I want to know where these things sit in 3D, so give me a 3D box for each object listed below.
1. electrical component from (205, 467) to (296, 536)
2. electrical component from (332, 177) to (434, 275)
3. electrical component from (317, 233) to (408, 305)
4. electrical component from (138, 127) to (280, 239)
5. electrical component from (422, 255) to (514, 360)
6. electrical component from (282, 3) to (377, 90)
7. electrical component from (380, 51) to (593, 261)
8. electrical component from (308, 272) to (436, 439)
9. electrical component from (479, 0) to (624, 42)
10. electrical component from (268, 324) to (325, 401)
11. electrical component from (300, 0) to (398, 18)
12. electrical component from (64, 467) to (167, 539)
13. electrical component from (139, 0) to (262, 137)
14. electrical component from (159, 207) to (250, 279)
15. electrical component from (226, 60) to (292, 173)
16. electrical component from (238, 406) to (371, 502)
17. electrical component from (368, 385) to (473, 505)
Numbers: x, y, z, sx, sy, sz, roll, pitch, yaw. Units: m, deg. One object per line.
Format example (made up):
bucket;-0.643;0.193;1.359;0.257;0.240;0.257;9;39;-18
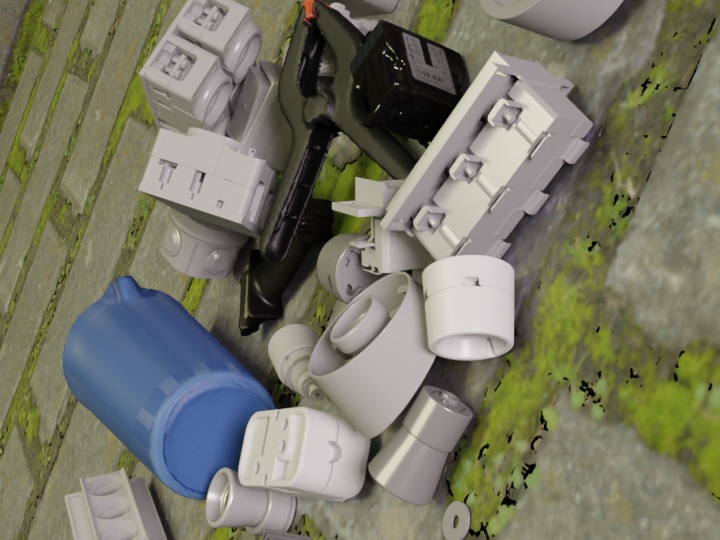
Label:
electrical component;-0.082;0.176;0.811;0.045;0.055;0.045;-39;42;46
electrical component;0.026;-0.031;0.726;0.042;0.081;0.063;-156;63;-63
electrical component;0.000;0.000;0.771;0.047;0.055;0.055;19;90;66
electrical component;-0.119;-0.073;0.924;0.150;0.089;0.061;45;-117;-84
electrical component;0.065;0.024;0.638;0.055;0.055;0.047;-33;50;50
electrical component;-0.027;-0.178;0.931;0.089;0.050;0.055;-29;49;51
electrical component;0.078;-0.061;0.647;0.063;0.079;0.121;53;123;29
electrical component;0.016;0.052;0.690;0.099;0.064;0.099;-41;17;15
electrical component;0.127;-0.190;0.647;0.108;0.060;0.108;-39;42;46
electrical component;-0.043;0.073;0.818;0.040;0.040;0.078;-62;29;17
electrical component;-0.007;-0.268;0.941;0.113;0.057;0.078;20;91;62
electrical component;-0.231;0.249;1.019;0.121;0.079;0.063;-136;38;-60
electrical component;-0.144;-0.172;1.028;0.105;0.060;0.186;-61;-6;-16
electrical component;-0.151;-0.031;1.036;0.051;0.080;0.080;-65;28;24
electrical component;-0.087;-0.138;1.003;0.096;0.061;0.061;-61;30;20
electrical component;-0.036;0.129;0.751;0.095;0.059;0.053;-17;59;57
electrical component;0.039;0.103;0.651;0.065;0.044;0.044;-61;29;11
